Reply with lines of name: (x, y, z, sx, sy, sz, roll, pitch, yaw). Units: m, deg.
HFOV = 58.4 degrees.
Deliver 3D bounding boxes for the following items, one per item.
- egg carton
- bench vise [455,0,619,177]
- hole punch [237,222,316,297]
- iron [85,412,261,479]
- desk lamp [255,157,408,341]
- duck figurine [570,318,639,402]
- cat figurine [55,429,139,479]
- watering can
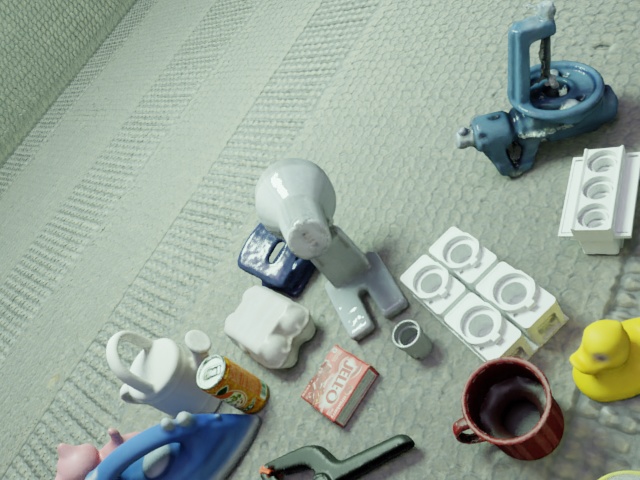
egg carton: (-0.081, 0.134, 0.888, 0.149, 0.070, 0.107, 19, 70, 46)
bench vise: (0.275, -0.188, 0.756, 0.207, 0.220, 0.121, -38, 41, 7)
hole punch: (-0.065, 0.025, 0.950, 0.100, 0.091, 0.109, 13, 65, 44)
iron: (-0.221, 0.305, 0.804, 0.258, 0.142, 0.118, -40, 41, 5)
desk lamp: (0.007, 0.003, 0.817, 0.118, 0.214, 0.202, -38, 41, 7)
duck figurine: (0.302, 0.111, 0.589, 0.104, 0.086, 0.077, -39, 41, 6)
cat figurine: (-0.350, 0.341, 0.896, 0.128, 0.118, 0.067, -40, 41, 4)
watering can: (-0.237, 0.195, 0.867, 0.173, 0.195, 0.100, -46, 41, -2)
